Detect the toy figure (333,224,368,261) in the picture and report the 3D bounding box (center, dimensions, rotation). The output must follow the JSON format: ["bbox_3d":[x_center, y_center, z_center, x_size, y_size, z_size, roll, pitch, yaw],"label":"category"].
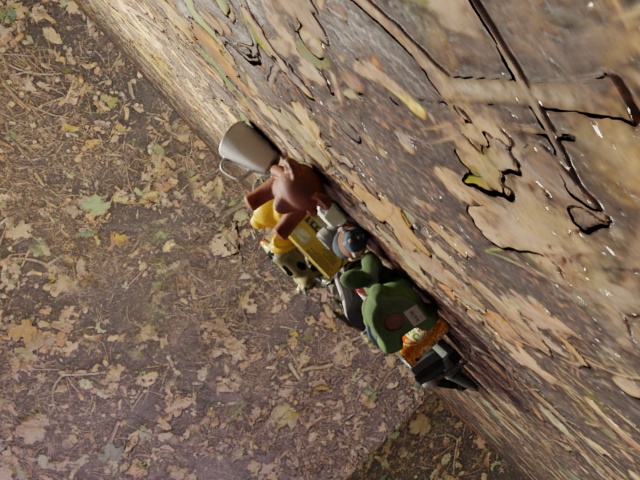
[{"bbox_3d":[0.056,0.003,0.983,0.064,0.058,0.154,41,171,-2],"label":"toy figure"}]

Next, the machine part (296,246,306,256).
[{"bbox_3d":[-0.036,-0.018,1.455,0.201,0.087,0.201,41,174,46],"label":"machine part"}]

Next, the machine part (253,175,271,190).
[{"bbox_3d":[-0.139,-0.125,1.514,0.079,0.079,0.243,46,174,8],"label":"machine part"}]

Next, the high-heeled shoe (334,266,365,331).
[{"bbox_3d":[0.089,0.121,1.342,0.145,0.086,0.248,-102,-11,-52],"label":"high-heeled shoe"}]

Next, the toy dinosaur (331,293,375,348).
[{"bbox_3d":[0.127,0.227,1.651,0.198,0.105,0.471,46,-172,7],"label":"toy dinosaur"}]

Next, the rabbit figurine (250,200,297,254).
[{"bbox_3d":[-0.069,-0.045,1.282,0.173,0.162,0.122,29,163,1],"label":"rabbit figurine"}]

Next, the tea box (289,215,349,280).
[{"bbox_3d":[-0.002,-0.004,1.201,0.169,0.098,0.068,48,175,2],"label":"tea box"}]

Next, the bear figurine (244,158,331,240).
[{"bbox_3d":[-0.055,-0.070,0.939,0.120,0.132,0.196,46,-178,-10],"label":"bear figurine"}]

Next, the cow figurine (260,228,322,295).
[{"bbox_3d":[-0.069,0.066,1.458,0.194,0.085,0.127,51,180,-40],"label":"cow figurine"}]

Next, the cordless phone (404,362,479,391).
[{"bbox_3d":[0.308,0.319,1.348,0.184,0.088,0.146,29,172,10],"label":"cordless phone"}]

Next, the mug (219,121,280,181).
[{"bbox_3d":[-0.140,-0.165,1.061,0.107,0.109,0.080,32,167,12],"label":"mug"}]

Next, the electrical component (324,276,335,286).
[{"bbox_3d":[0.039,0.076,1.388,0.045,0.078,0.102,60,167,28],"label":"electrical component"}]

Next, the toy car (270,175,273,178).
[{"bbox_3d":[-0.071,-0.112,1.136,0.073,0.056,0.202,47,175,-6],"label":"toy car"}]

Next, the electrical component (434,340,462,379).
[{"bbox_3d":[0.273,0.268,1.193,0.119,0.075,0.047,37,169,50],"label":"electrical component"}]

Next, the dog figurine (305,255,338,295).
[{"bbox_3d":[-0.011,0.063,1.646,0.172,0.121,0.191,44,179,-34],"label":"dog figurine"}]

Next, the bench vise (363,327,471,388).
[{"bbox_3d":[0.176,0.200,1.142,0.223,0.129,0.241,46,179,-14],"label":"bench vise"}]

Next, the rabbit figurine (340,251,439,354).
[{"bbox_3d":[0.110,0.100,0.983,0.159,0.121,0.170,42,-168,-19],"label":"rabbit figurine"}]

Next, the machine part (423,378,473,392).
[{"bbox_3d":[0.330,0.370,1.398,0.139,0.039,0.084,8,-176,-4],"label":"machine part"}]
